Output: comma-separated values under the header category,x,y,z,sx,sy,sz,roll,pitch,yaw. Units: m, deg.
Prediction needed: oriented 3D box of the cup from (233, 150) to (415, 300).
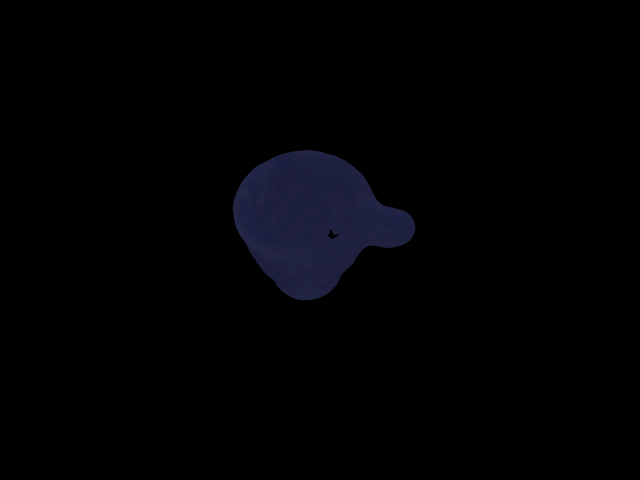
category,x,y,z,sx,sy,sz,roll,pitch,yaw
cup,0.004,0.001,0.400,0.117,0.095,0.092,8,56,5
